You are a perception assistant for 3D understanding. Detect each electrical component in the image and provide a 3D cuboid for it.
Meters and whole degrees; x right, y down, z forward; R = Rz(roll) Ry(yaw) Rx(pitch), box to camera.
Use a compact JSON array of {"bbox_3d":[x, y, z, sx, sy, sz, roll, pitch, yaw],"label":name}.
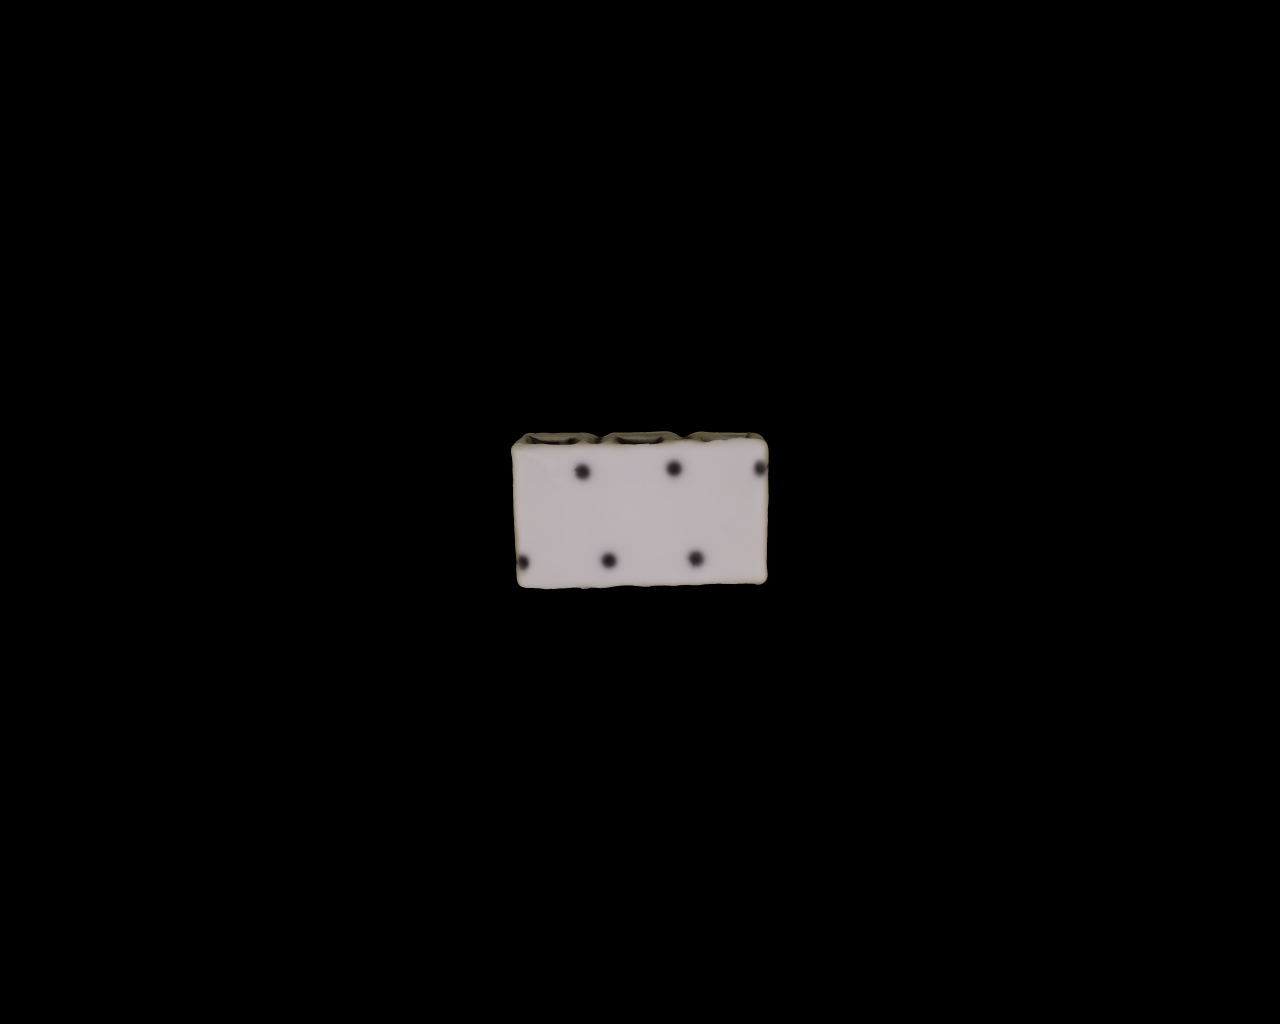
[{"bbox_3d":[0.001,-0.003,0.650,0.150,0.089,0.062,0,9,0],"label":"electrical component"}]
